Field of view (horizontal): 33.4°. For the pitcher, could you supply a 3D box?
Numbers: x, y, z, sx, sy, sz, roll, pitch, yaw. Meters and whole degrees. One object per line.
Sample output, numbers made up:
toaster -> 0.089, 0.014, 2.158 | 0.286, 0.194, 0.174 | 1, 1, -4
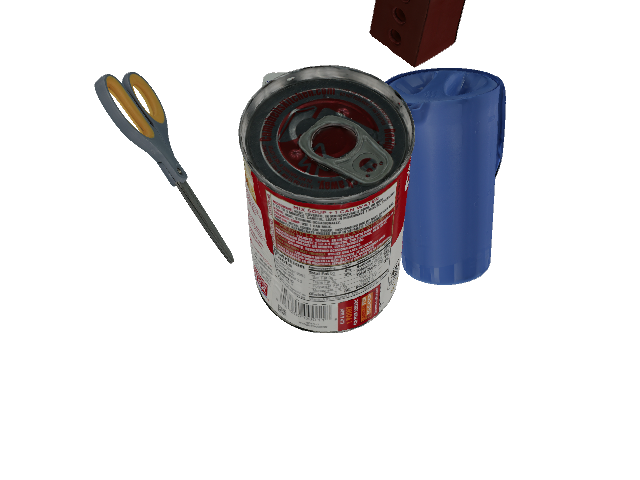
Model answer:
pitcher -> 0.154, -0.079, 1.266 | 0.149, 0.243, 0.145 | -4, 25, 2

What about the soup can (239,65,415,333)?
soup can -> 0.003, -0.013, 0.449 | 0.068, 0.068, 0.102 | 0, -35, 0

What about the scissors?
scissors -> -0.135, -0.076, 0.980 | 0.016, 0.201, 0.096 | -28, 26, 20

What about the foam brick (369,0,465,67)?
foam brick -> 0.078, -0.186, 0.832 | 0.051, 0.053, 0.078 | -37, -25, -28

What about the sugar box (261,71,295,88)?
sugar box -> -0.045, -0.096, 1.225 | 0.048, 0.176, 0.093 | -3, 26, 2
